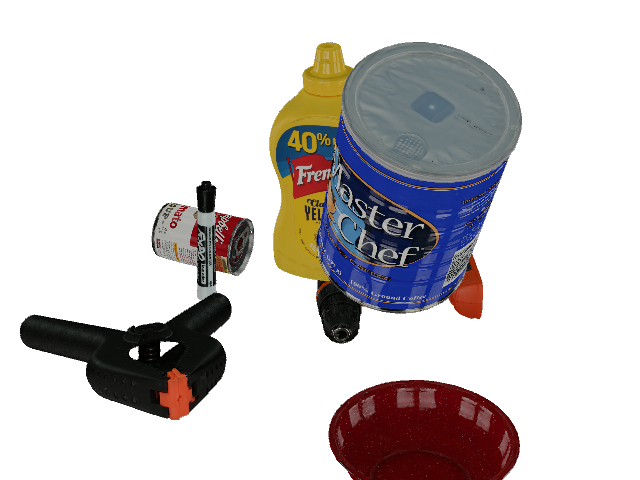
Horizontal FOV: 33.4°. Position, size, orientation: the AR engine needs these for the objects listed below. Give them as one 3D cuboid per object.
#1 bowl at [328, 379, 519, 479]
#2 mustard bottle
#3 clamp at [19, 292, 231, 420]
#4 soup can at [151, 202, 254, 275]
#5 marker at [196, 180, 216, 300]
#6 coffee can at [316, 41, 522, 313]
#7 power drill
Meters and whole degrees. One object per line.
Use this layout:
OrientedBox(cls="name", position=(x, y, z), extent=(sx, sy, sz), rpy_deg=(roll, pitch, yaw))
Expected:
OrientedBox(cls="bowl", position=(0.087, 0.187, 0.916), extent=(0.162, 0.055, 0.162), rpy_deg=(0, 28, 0))
OrientedBox(cls="mustard bottle", position=(0.009, -0.062, 0.846), extent=(0.096, 0.192, 0.058), rpy_deg=(6, 29, 13))
OrientedBox(cls="clamp", position=(-0.114, 0.077, 0.763), extent=(0.164, 0.036, 0.210), rpy_deg=(-9, 14, -25))
OrientedBox(cls="soup can", position=(-0.137, -0.003, 1.249), extent=(0.102, 0.068, 0.068), rpy_deg=(13, 4, 18))
OrientedBox(cls="marker", position=(-0.110, 0.000, 1.030), extent=(0.020, 0.121, 0.020), rpy_deg=(2, 23, -1))
OrientedBox(cls="coffee can", position=(0.055, -0.035, 0.654), extent=(0.102, 0.103, 0.140), rpy_deg=(0, -36, -8))
OrientedBox(cls="power drill", position=(0.088, 0.057, 1.226), extent=(0.187, 0.057, 0.184), rpy_deg=(-1, 28, -1))
